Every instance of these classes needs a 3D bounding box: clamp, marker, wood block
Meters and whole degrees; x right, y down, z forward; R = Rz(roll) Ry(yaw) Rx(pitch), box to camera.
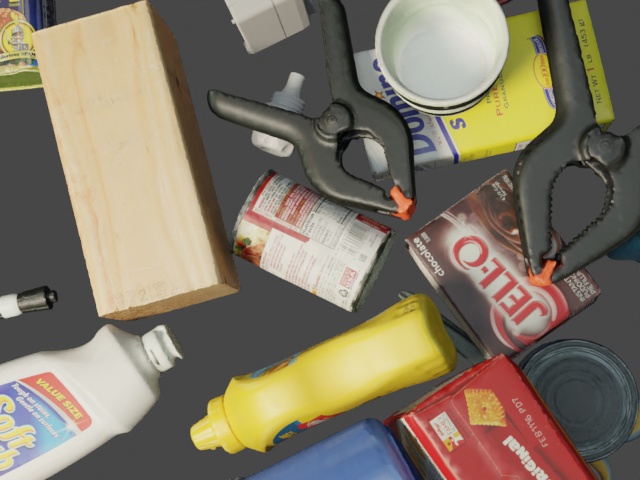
[{"bbox_3d":[0.183,-0.070,0.725,0.164,0.036,0.210,31,88,7],"label":"clamp"},{"bbox_3d":[0.015,-0.090,0.749,0.171,0.039,0.120,41,98,13],"label":"clamp"},{"bbox_3d":[-0.258,0.055,0.811,0.121,0.020,0.020,-13,83,5],"label":"marker"},{"bbox_3d":[-0.131,-0.053,0.773,0.090,0.091,0.206,-16,82,3],"label":"wood block"}]

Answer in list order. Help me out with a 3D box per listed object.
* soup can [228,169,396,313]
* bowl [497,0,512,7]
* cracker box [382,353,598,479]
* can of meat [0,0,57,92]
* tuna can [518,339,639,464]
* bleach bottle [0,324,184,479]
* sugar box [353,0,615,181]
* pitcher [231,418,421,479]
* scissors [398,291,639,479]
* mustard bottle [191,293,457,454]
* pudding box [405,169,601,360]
[{"bbox_3d":[-0.005,0.001,0.765,0.102,0.068,0.068,26,87,8],"label":"soup can"},{"bbox_3d":[0.099,-0.235,0.785,0.162,0.055,0.162,-1,84,7],"label":"bowl"},{"bbox_3d":[0.118,0.160,0.660,0.072,0.214,0.164,-34,81,-7],"label":"cracker box"},{"bbox_3d":[-0.251,-0.160,0.815,0.102,0.057,0.084,-5,86,6],"label":"can of meat"},{"bbox_3d":[0.174,0.111,0.734,0.086,0.033,0.086,-1,83,5],"label":"tuna can"},{"bbox_3d":[-0.220,0.127,0.779,0.251,0.068,0.102,-29,82,0],"label":"bleach bottle"},{"bbox_3d":[0.114,-0.107,0.776,0.176,0.048,0.093,-13,83,3],"label":"sugar box"},{"bbox_3d":[-0.046,0.203,0.633,0.243,0.145,0.149,-30,70,0],"label":"pitcher"},{"bbox_3d":[0.153,0.092,0.765,0.096,0.016,0.202,-36,81,0],"label":"scissors"},{"bbox_3d":[-0.003,0.100,0.738,0.192,0.096,0.058,-25,83,10],"label":"mustard bottle"},{"bbox_3d":[0.128,0.021,0.756,0.090,0.039,0.113,-35,76,-6],"label":"pudding box"}]
